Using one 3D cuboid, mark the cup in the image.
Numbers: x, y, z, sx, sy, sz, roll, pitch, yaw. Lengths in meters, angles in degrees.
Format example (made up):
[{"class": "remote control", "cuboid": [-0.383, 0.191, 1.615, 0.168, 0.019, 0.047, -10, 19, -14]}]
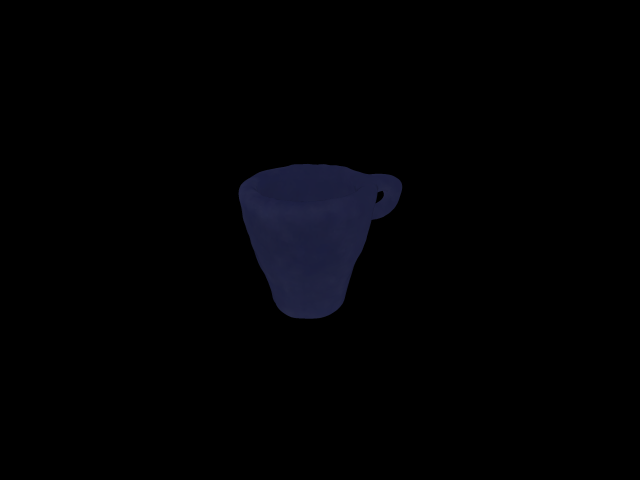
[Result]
[{"class": "cup", "cuboid": [0.004, 0.001, 0.400, 0.118, 0.095, 0.091, -12, 27, -24]}]
